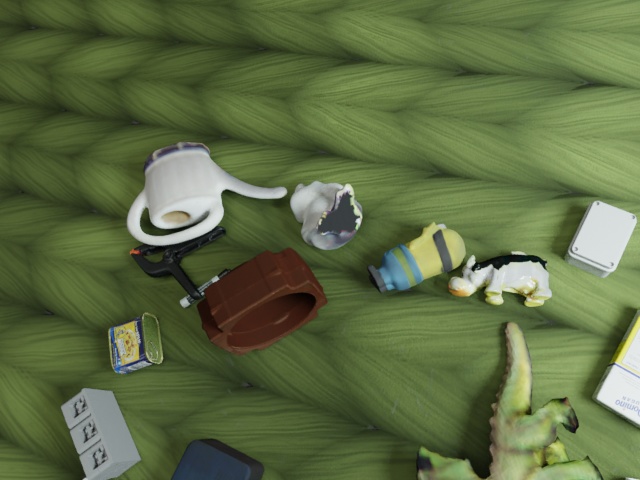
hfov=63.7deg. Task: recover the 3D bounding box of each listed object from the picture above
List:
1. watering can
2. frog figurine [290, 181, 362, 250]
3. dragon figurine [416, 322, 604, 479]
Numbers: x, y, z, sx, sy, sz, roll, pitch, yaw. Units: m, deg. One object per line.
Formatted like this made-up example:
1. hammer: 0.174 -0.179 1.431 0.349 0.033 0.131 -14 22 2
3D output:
1. watering can: -0.254 -0.114 1.107 0.347 0.102 0.229 -19 63 2
2. frog figurine: 0.003 -0.052 1.033 0.160 0.121 0.138 10 78 56
3. dragon figurine: 0.263 0.330 0.773 0.243 0.119 0.420 -12 49 1
